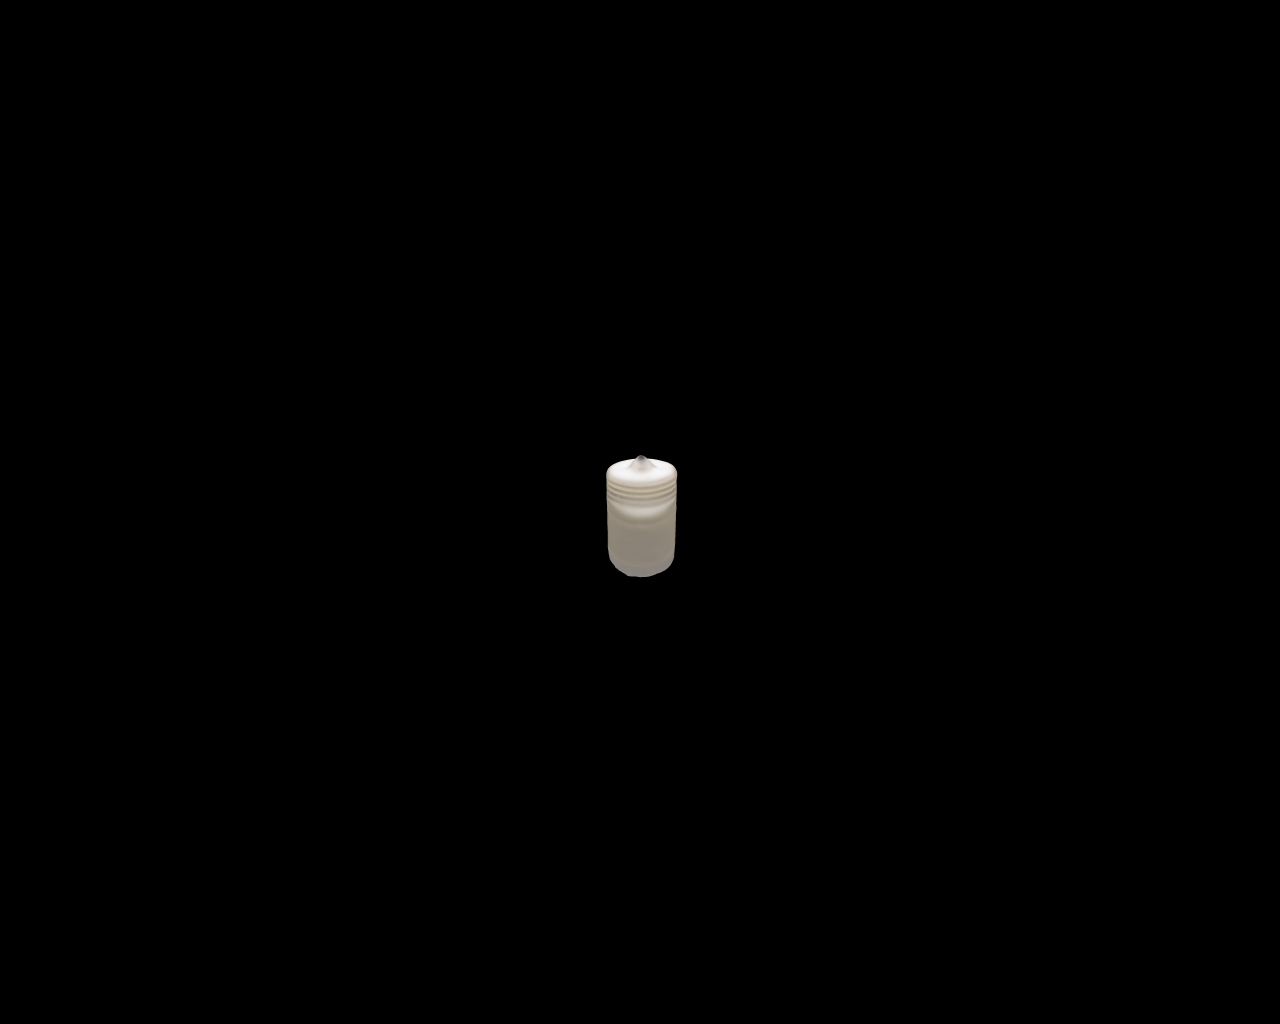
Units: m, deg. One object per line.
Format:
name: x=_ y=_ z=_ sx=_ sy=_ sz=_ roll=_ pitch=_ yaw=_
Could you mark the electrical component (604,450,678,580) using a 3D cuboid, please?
electrical component: x=0.001 y=-0.003 z=0.650 sx=0.043 sy=0.080 sz=0.043 roll=0 pitch=40 yaw=0
